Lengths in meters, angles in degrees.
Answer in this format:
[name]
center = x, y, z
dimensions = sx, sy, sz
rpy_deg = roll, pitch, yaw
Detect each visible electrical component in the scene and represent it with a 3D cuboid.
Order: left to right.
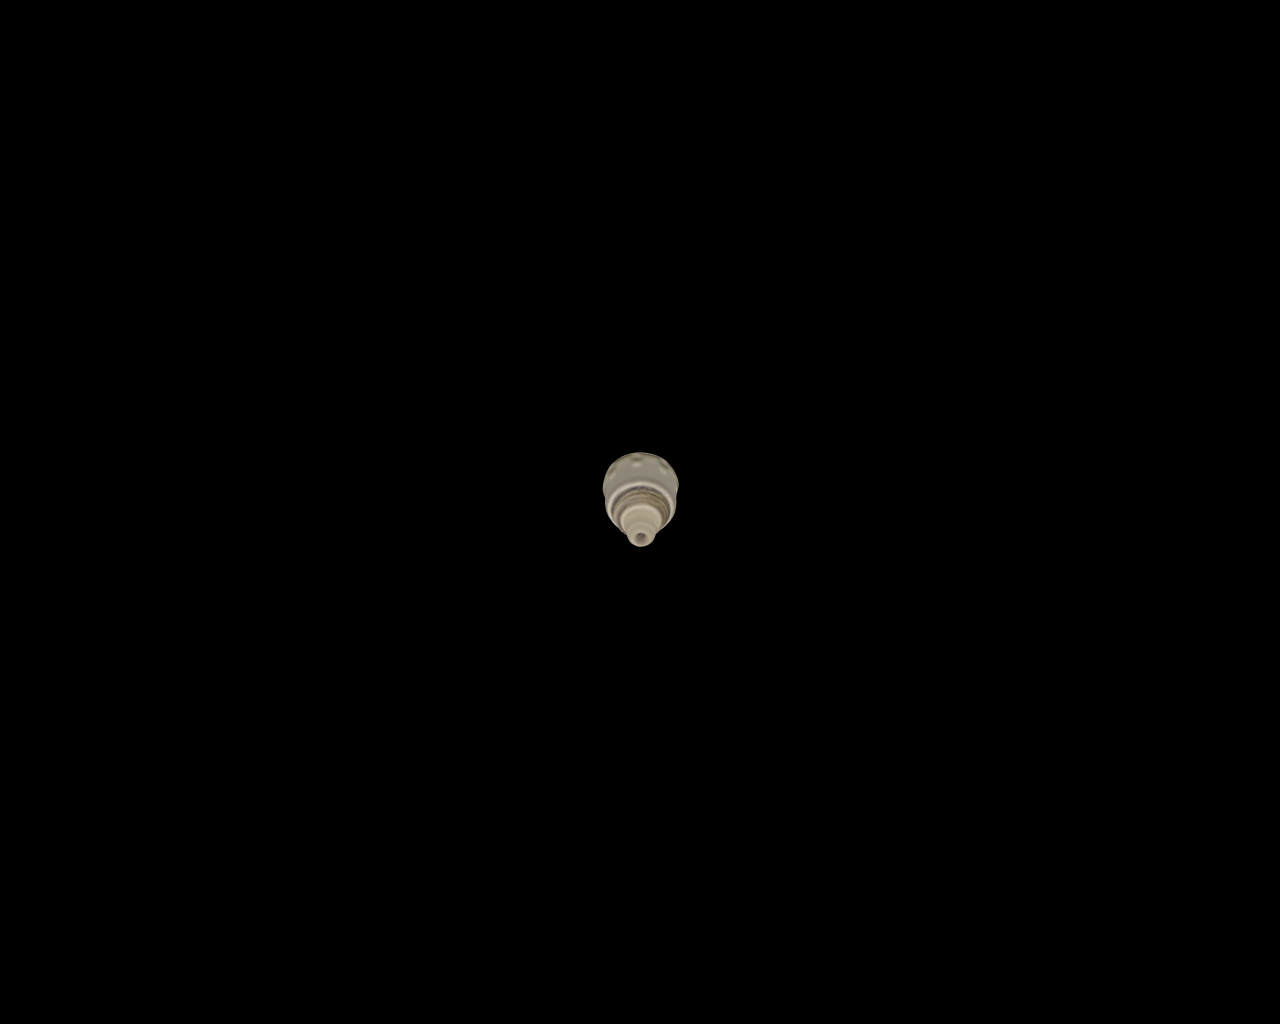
[electrical component]
center = 0.001, -0.003, 0.650
dimensions = 0.048, 0.048, 0.062
rpy_deg = 0, 37, 0
